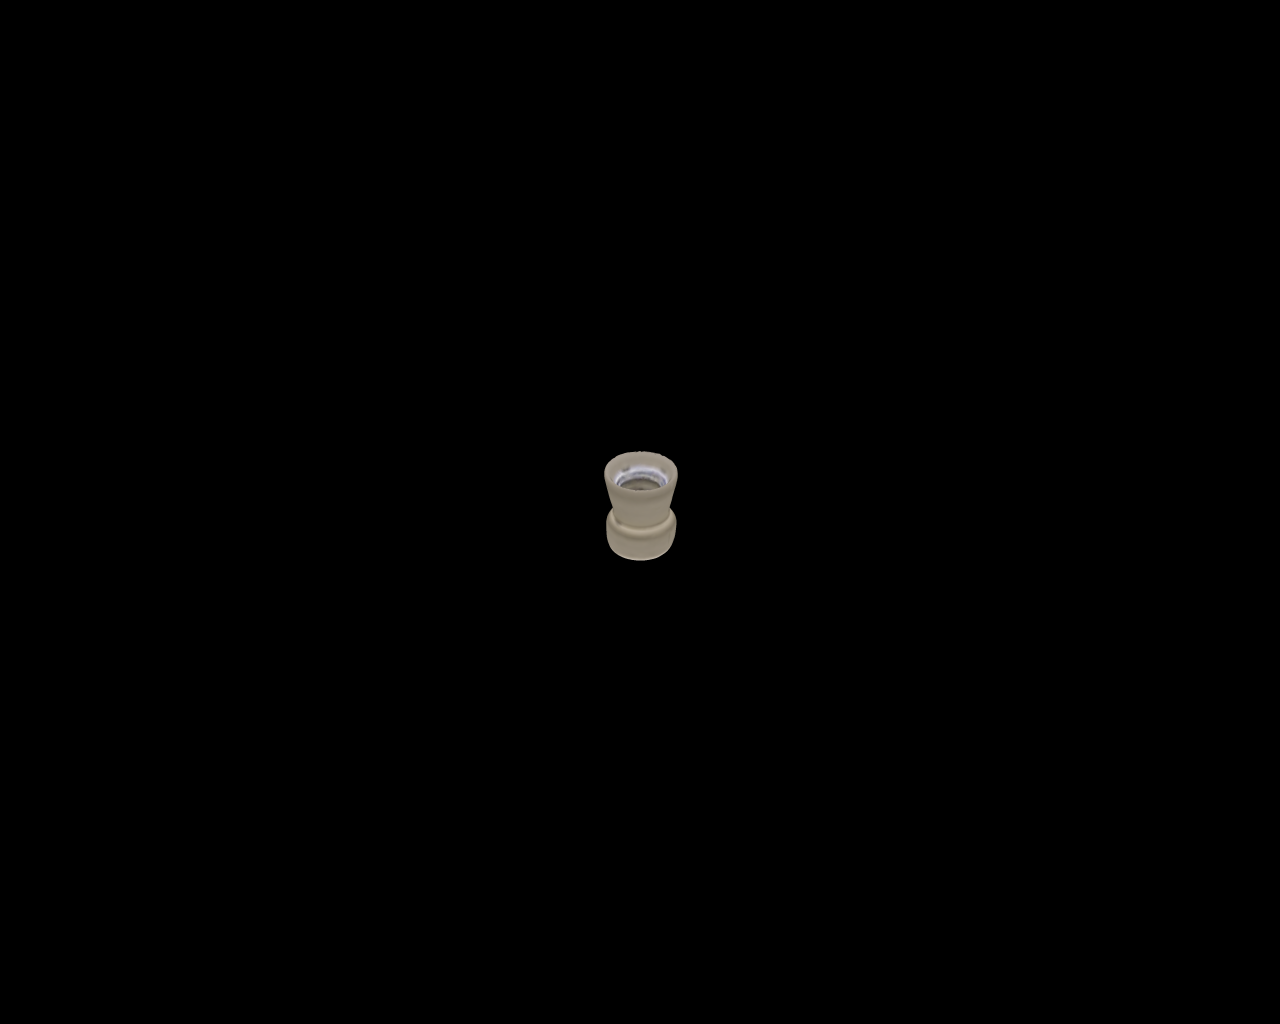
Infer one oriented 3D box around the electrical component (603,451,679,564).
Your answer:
[{"bbox_3d":[0.001,-0.003,0.650,0.045,0.055,0.045,0,36,0],"label":"electrical component"}]
